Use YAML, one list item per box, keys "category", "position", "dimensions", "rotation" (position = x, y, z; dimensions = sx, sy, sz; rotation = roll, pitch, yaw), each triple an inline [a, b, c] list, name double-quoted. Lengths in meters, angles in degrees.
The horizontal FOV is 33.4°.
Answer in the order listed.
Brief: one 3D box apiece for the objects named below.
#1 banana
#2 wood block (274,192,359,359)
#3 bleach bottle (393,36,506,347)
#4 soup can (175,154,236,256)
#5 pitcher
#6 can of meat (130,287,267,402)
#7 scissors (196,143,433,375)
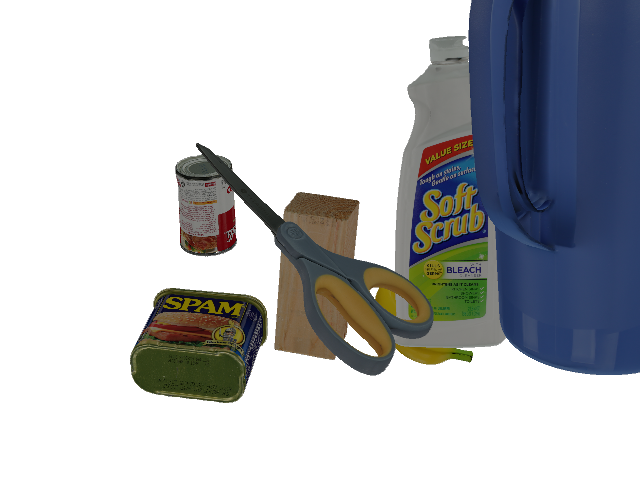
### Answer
- category: "banana"
  position: [0.099, 0.093, 1.216]
  dimensions: [0.069, 0.037, 0.198]
  rotation: [6, 23, -24]
- category: "wood block"
  position: [-0.006, 0.048, 1.482]
  dimensions: [0.090, 0.206, 0.090]
  rotation: [9, 22, 10]
- category: "bleach bottle"
  position: [0.103, -0.039, 0.878]
  dimensions: [0.103, 0.251, 0.068]
  rotation: [-1, 14, 14]
- category: "soup can"
  position: [-0.135, -0.042, 1.254]
  dimensions: [0.068, 0.102, 0.068]
  rotation: [-1, 28, 0]
- category: "pitcher"
  position: [0.143, -0.053, 0.557]
  dimensions: [0.149, 0.243, 0.145]
  rotation: [-3, 22, 0]
- category: "can of meat"
  position: [-0.103, 0.088, 0.902]
  dimensions: [0.102, 0.057, 0.084]
  rotation: [5, 30, 7]
- category: "scissors"
  position: [0.001, 0.003, 0.684]
  dimensions: [0.096, 0.016, 0.202]
  rotation: [-5, 48, -36]
